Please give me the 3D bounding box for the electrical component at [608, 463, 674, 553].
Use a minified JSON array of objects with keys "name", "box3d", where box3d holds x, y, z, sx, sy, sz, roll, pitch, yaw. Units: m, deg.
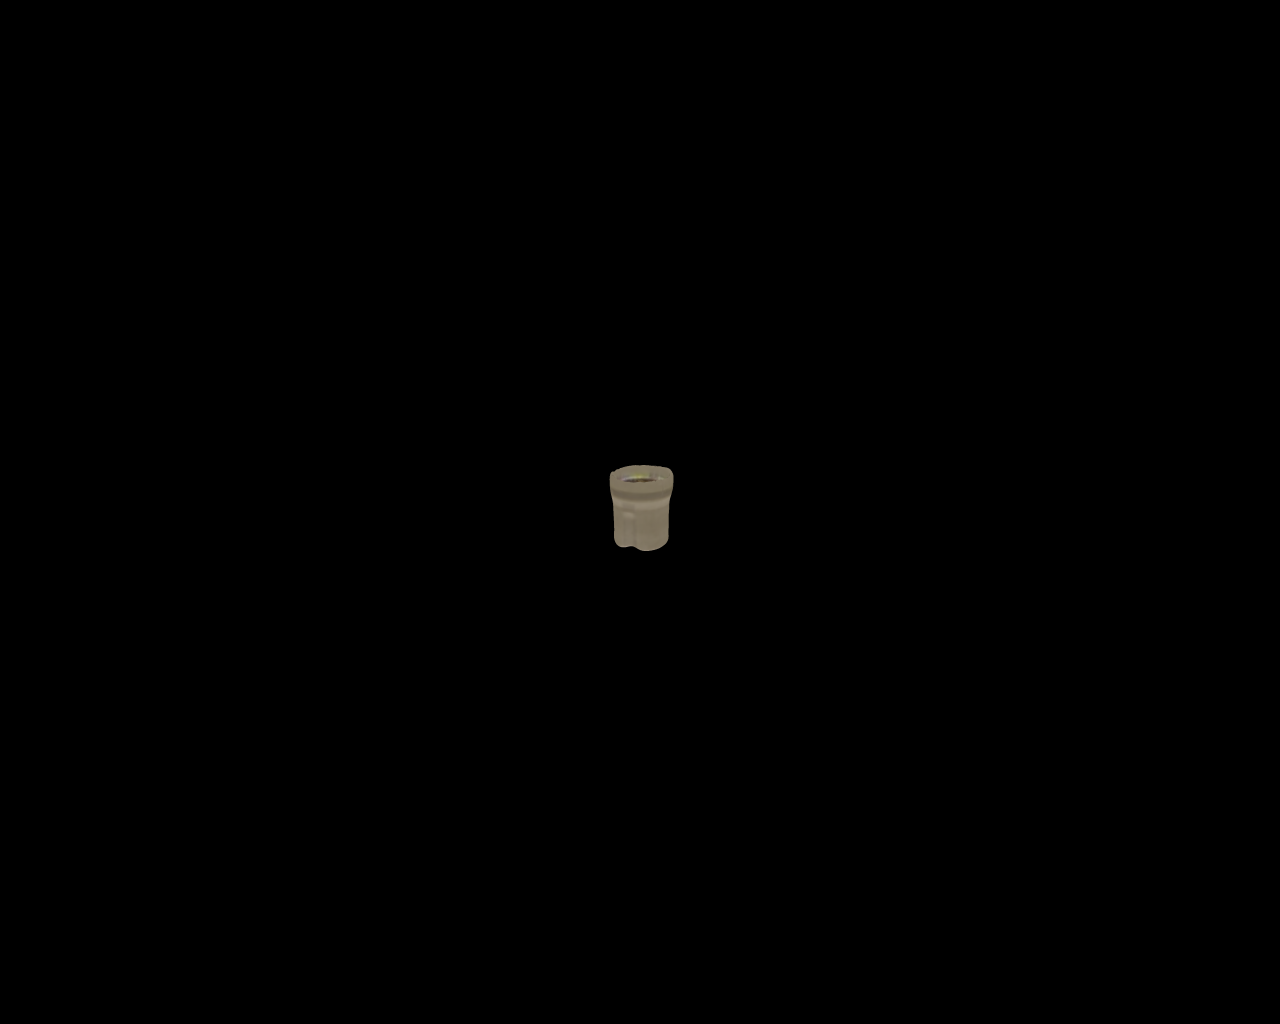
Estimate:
[{"name":"electrical component","box3d":[0.001,-0.003,0.650,0.040,0.046,0.040,0,18,0]}]
